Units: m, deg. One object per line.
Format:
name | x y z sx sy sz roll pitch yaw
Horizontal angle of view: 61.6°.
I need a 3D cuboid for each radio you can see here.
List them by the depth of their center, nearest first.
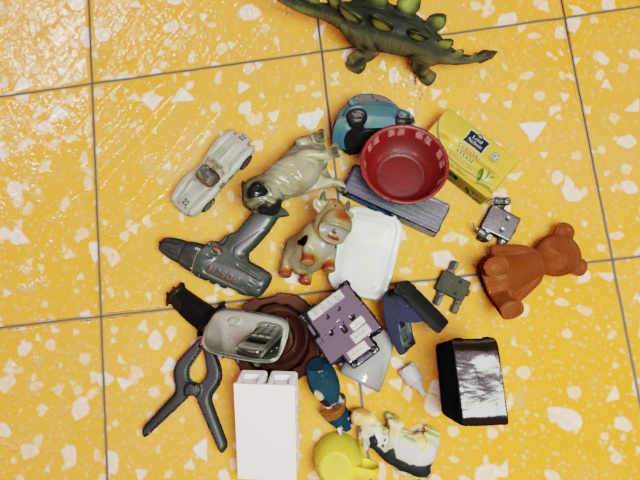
radio | 0.246 0.232 0.896 0.073 0.229 0.131 -3 76 3

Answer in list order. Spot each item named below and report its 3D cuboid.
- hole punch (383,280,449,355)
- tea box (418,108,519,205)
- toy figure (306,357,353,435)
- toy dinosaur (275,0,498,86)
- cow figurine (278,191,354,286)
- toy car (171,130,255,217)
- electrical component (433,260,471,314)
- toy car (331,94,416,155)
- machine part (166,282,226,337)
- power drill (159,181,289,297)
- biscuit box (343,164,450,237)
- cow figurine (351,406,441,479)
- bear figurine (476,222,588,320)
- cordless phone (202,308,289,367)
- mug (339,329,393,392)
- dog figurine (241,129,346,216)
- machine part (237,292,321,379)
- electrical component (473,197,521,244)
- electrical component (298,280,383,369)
hole punch | 0.158 0.138 0.971 0.092 0.142 0.116 -44 75 18
tea box | 0.279 -0.159 1.034 0.170 0.068 0.098 39 87 10
toy figure | 0.020 0.284 0.977 0.064 0.058 0.154 -29 113 -23
toy dinosaur | 0.106 -0.405 1.023 0.472 0.198 0.105 13 79 5
cow figurine | -0.002 -0.003 0.979 0.085 0.195 0.127 16 63 -22
toy car | -0.213 -0.134 1.077 0.073 0.056 0.201 40 87 9
electrical component | 0.254 0.088 1.020 0.063 0.021 0.094 24 83 8
toy car | 0.098 -0.236 1.047 0.162 0.109 0.103 -6 63 -5
machine part | -0.234 0.136 1.038 0.139 0.039 0.084 31 66 12
power drill | -0.174 -0.010 1.043 0.232 0.086 0.207 31 81 7
biscuit box | 0.143 -0.076 1.036 0.203 0.059 0.063 26 83 8
cow figurine | 0.128 0.364 0.967 0.167 0.068 0.098 17 89 8
bear figurine | 0.390 0.050 0.965 0.196 0.132 0.120 -18 96 7
cordless phone | -0.136 0.172 0.903 0.147 0.184 0.088 10 89 7
mug | 0.084 0.208 0.993 0.110 0.080 0.107 25 75 18
dog figurine | -0.068 -0.126 1.009 0.191 0.172 0.121 -18 110 -12
machine part | -0.081 0.185 1.016 0.179 0.056 0.179 -1 82 5
electrical component | 0.336 -0.032 1.021 0.078 0.045 0.102 34 86 10
electrical component | 0.043 0.156 0.945 0.115 0.058 0.134 -36 75 3
